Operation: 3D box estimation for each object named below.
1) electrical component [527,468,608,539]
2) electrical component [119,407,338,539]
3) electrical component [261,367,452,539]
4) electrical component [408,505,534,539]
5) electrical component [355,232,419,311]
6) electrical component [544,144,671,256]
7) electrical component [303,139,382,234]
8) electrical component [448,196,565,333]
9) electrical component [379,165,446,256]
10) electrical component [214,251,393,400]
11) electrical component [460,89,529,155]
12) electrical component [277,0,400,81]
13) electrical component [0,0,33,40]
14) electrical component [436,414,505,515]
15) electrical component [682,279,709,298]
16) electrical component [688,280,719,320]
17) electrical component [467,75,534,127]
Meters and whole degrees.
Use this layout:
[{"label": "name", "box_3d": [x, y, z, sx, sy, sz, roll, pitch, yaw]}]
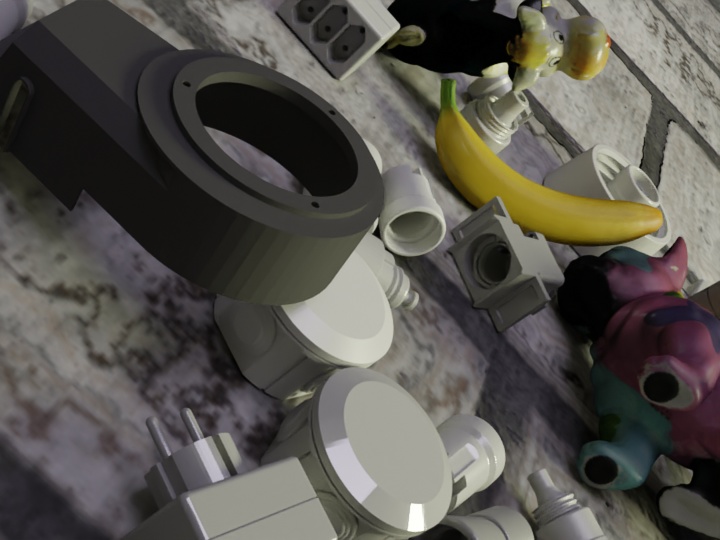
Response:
[{"label": "electrical component", "box_3d": [0.112, 0.139, 0.595, 0.035, 0.035, 0.061, 3, 52, -50]}, {"label": "electrical component", "box_3d": [-0.059, 0.089, 0.420, 0.066, 0.047, 0.076, -8, 64, -54]}, {"label": "electrical component", "box_3d": [-0.001, 0.089, 0.489, 0.080, 0.051, 0.080, 32, 37, -28]}, {"label": "electrical component", "box_3d": [0.057, 0.137, 0.524, 0.065, 0.044, 0.044, 3, 56, -56]}, {"label": "electrical component", "box_3d": [0.000, 0.000, 0.590, 0.078, 0.040, 0.040, 32, 37, -28]}, {"label": "electrical component", "box_3d": [0.210, -0.053, 0.883, 0.108, 0.060, 0.108, 32, 37, -28]}, {"label": "electrical component", "box_3d": [-0.011, -0.045, 0.617, 0.045, 0.045, 0.055, 34, 36, -25]}, {"label": "electrical component", "box_3d": [0.099, -0.003, 0.715, 0.064, 0.042, 0.081, 10, 51, -50]}, {"label": "electrical component", "box_3d": [0.030, -0.038, 0.667, 0.040, 0.040, 0.046, 29, 33, -30]}, {"label": "electrical component", "box_3d": [-0.027, 0.021, 0.526, 0.080, 0.051, 0.080, 32, 37, -28]}, {"label": "electrical component", "box_3d": [0.097, -0.109, 0.798, 0.048, 0.062, 0.048, 32, 37, -27]}, {"label": "electrical component", "box_3d": [-0.008, -0.180, 0.754, 0.065, 0.047, 0.076, 48, 32, -6]}, {"label": "electrical component", "box_3d": [-0.176, -0.116, 0.490, 0.040, 0.040, 0.046, 36, 40, -22]}, {"label": "electrical component", "box_3d": [0.046, 0.100, 0.549, 0.040, 0.040, 0.046, 55, 38, 7]}, {"label": "electrical component", "box_3d": [0.247, 0.031, 0.858, 0.075, 0.047, 0.083, 52, 32, 2]}, {"label": "electrical component", "box_3d": [0.282, 0.032, 0.807, 0.055, 0.047, 0.055, 32, 37, -28]}, {"label": "electrical component", "box_3d": [0.115, -0.137, 0.872, 0.040, 0.040, 0.046, -22, 82, -57]}]
